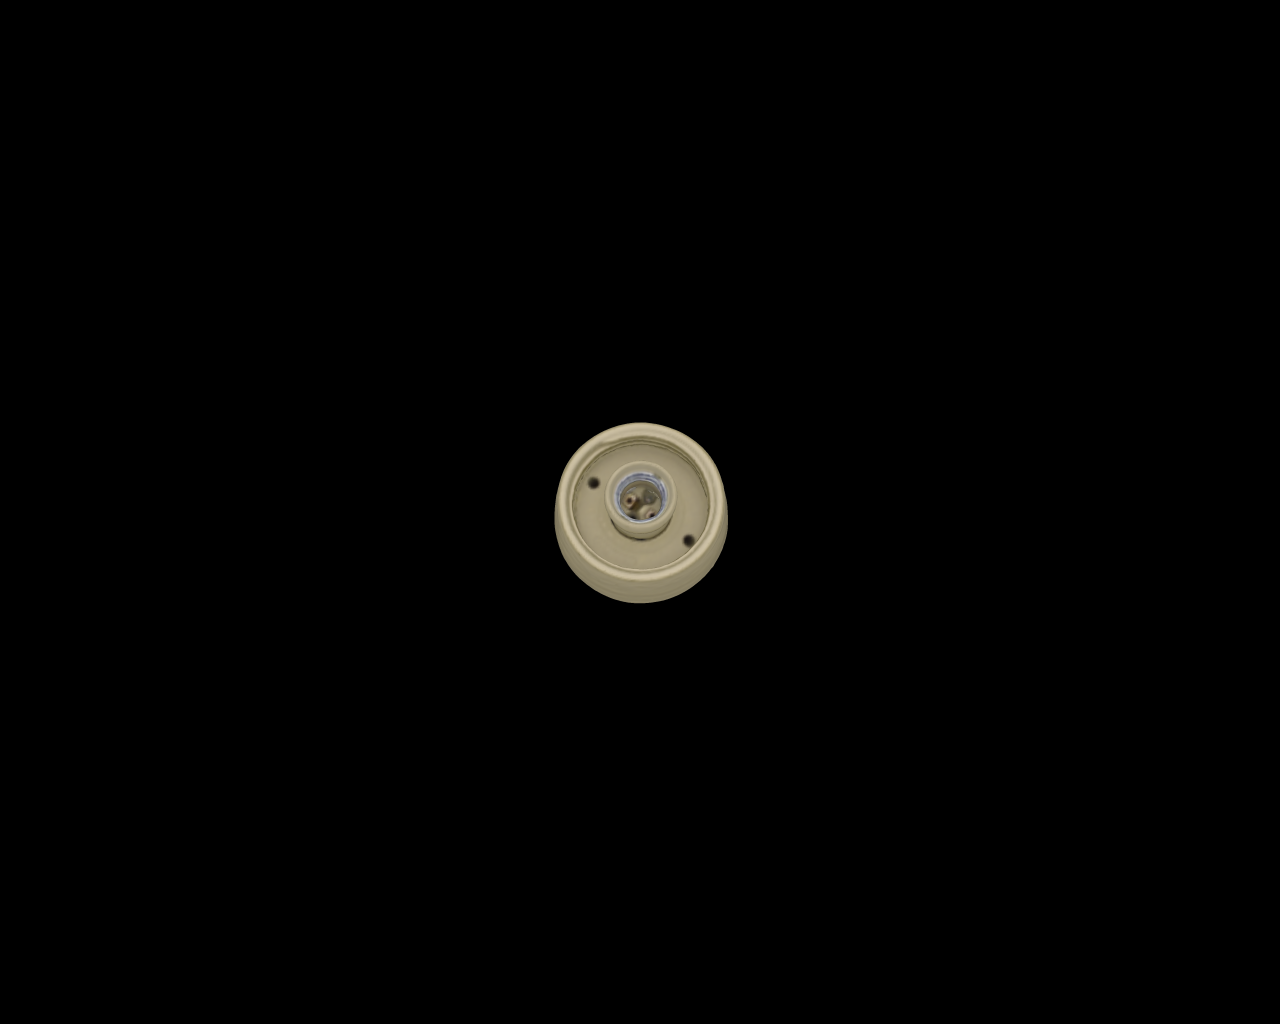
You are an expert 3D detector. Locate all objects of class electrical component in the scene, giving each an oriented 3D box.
[{"bbox_3d":[0.001,-0.003,0.650,0.108,0.108,0.060,0,-15,0],"label":"electrical component"}]
